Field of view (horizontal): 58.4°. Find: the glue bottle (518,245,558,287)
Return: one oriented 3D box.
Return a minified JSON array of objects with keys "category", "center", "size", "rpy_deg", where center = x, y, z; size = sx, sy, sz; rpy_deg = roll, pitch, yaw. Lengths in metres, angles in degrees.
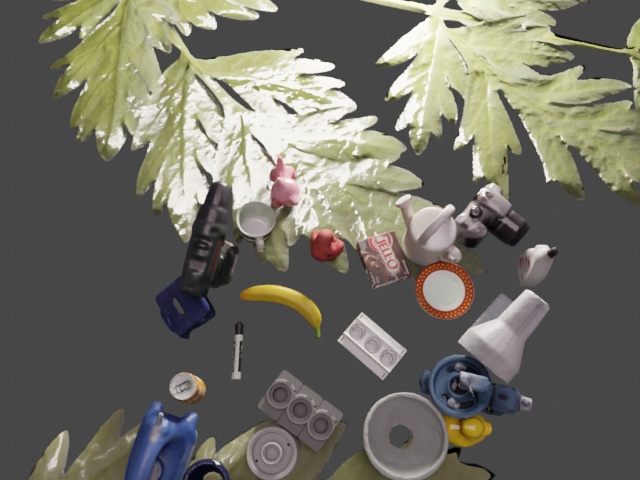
[{"category":"glue bottle","center":[0.462,0.045,1.205],"size":[0.037,0.173,0.078],"rpy_deg":[0,72,-1]}]

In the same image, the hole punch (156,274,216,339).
[{"category":"hole punch","center":[-0.285,0.140,1.199],"size":[0.101,0.091,0.108],"rpy_deg":[-34,76,-11]}]

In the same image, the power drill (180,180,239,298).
[{"category":"power drill","center":[-0.222,0.015,1.180],"size":[0.075,0.208,0.230],"rpy_deg":[12,72,3]}]

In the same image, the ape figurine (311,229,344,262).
[{"category":"ape figurine","center":[0.011,0.004,1.250],"size":[0.076,0.092,0.077],"rpy_deg":[-41,77,-13]}]

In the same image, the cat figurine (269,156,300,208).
[{"category":"cat figurine","center":[-0.080,-0.124,1.276],"size":[0.067,0.118,0.128],"rpy_deg":[-8,72,-4]}]

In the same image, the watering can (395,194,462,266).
[{"category":"watering can","center":[0.229,-0.022,1.210],"size":[0.172,0.194,0.101],"rpy_deg":[24,73,6]}]

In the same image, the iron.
[{"category":"iron","center":[-0.324,0.441,1.075],"size":[0.118,0.141,0.258],"rpy_deg":[15,72,4]}]

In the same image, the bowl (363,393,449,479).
[{"category":"bowl","center":[0.165,0.390,1.138],"size":[0.167,0.075,0.167],"rpy_deg":[0,72,-1]}]

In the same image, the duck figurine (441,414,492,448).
[{"category":"duck figurine","center":[0.291,0.373,1.140],"size":[0.104,0.086,0.077],"rpy_deg":[5,72,0]}]

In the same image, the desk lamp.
[{"category":"desk lamp","center":[0.362,0.184,1.136],"size":[0.118,0.213,0.203],"rpy_deg":[41,76,11]}]

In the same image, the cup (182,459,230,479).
[{"category":"cup","center":[-0.198,0.468,1.093],"size":[0.117,0.095,0.092],"rpy_deg":[14,72,3]}]

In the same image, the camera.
[{"category":"camera","center":[0.385,-0.040,1.268],"size":[0.136,0.101,0.143],"rpy_deg":[40,76,11]}]

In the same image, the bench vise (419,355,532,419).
[{"category":"bench vise","center":[0.310,0.278,1.101],"size":[0.207,0.220,0.121],"rpy_deg":[-3,72,-2]}]
